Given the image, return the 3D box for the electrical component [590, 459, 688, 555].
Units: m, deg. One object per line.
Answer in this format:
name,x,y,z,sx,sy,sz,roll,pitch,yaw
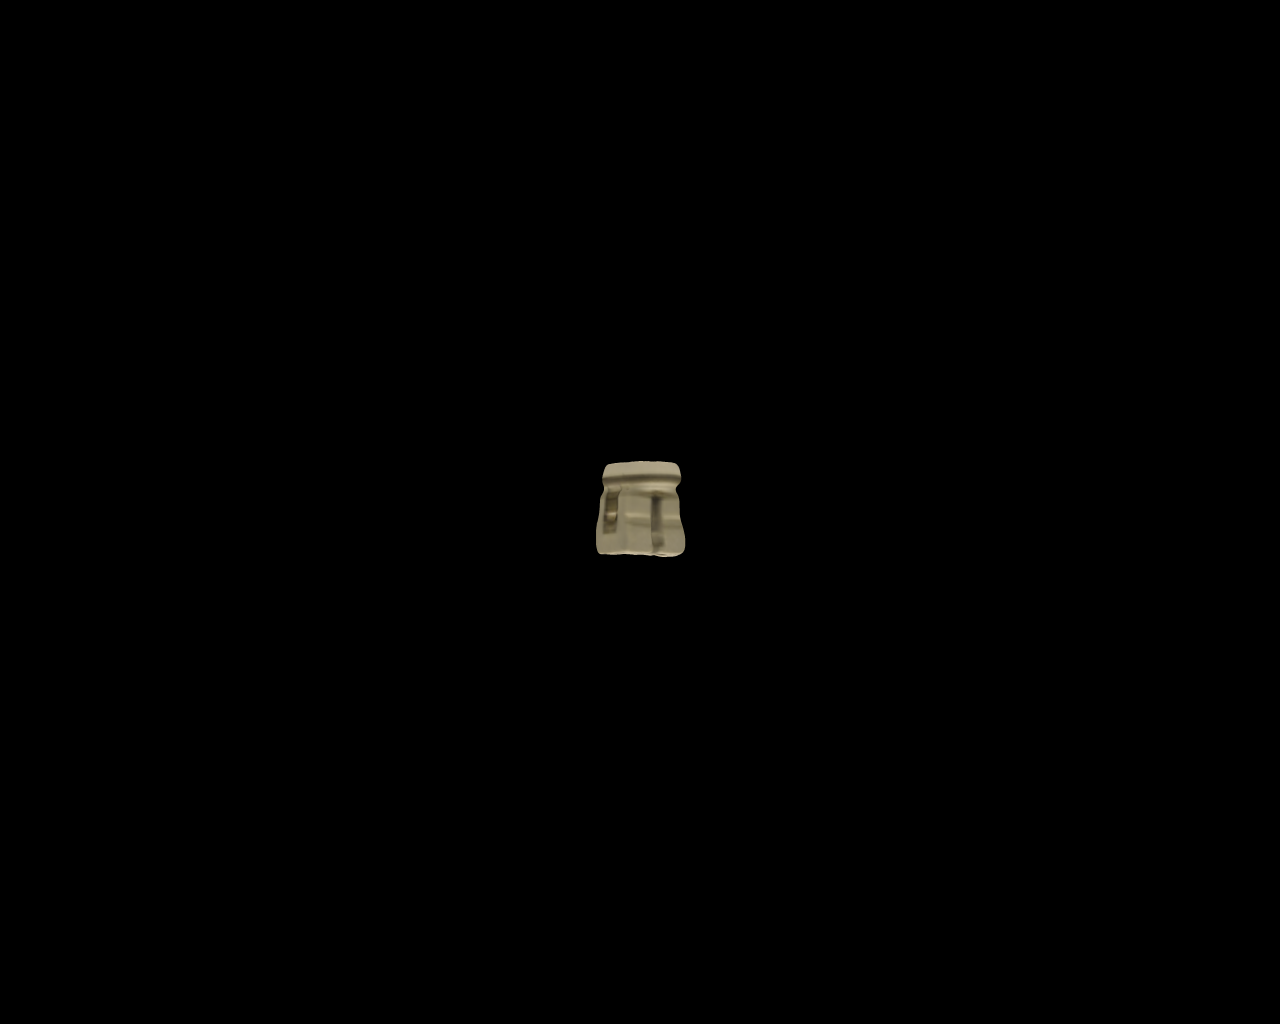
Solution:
electrical component,0.001,-0.003,0.650,0.066,0.055,0.048,3,-5,-37
